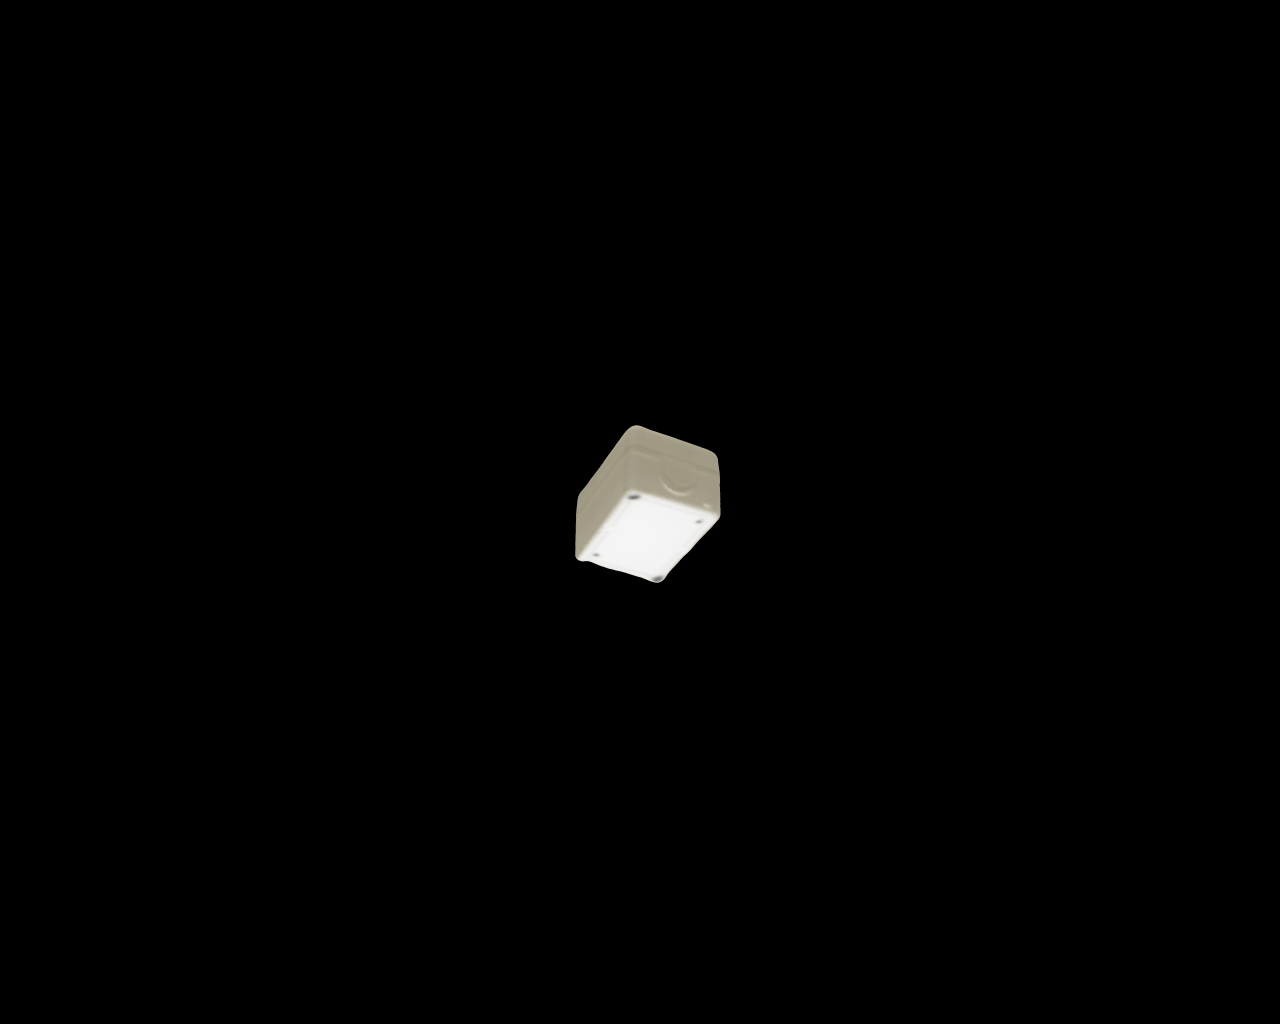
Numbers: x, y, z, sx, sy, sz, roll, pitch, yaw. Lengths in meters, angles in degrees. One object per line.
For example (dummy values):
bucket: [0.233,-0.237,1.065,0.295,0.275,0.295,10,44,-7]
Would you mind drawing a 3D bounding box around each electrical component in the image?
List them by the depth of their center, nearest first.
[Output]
electrical component: [0.001,-0.003,0.650,0.062,0.061,0.096,17,-41,-21]
